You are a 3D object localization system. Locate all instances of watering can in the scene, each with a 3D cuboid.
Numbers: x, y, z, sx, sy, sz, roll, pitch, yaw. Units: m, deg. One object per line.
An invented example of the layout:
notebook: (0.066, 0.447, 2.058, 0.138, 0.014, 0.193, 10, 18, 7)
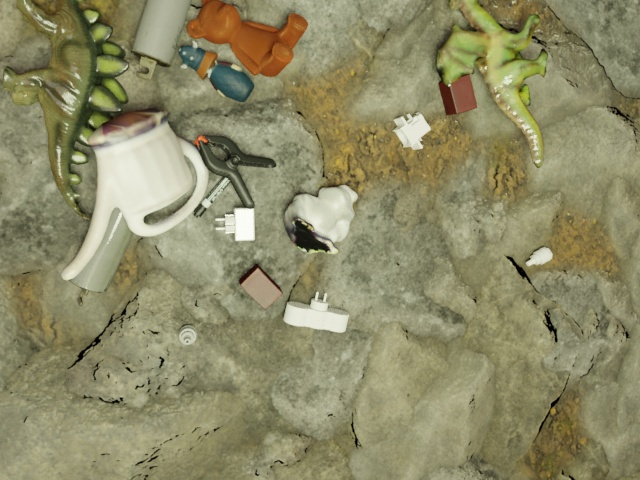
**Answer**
watering can: (-0.334, -0.100, 0.905, 0.354, 0.104, 0.221, -43, 123, -44)

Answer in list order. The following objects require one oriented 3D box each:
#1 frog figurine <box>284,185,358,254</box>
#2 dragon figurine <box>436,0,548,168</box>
frog figurine: (0.003, -0.054, 1.077, 0.137, 0.120, 0.163, 30, 53, -6)
dragon figurine: (0.349, -0.352, 1.081, 0.243, 0.121, 0.414, -1, 78, -15)
